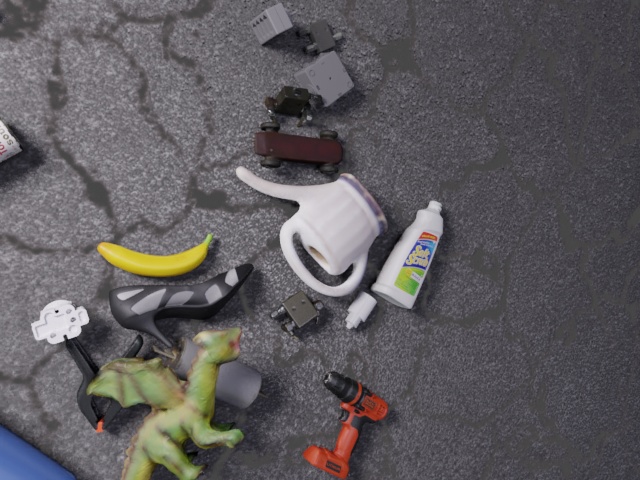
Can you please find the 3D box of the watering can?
[{"bbox_3d":[0.003,-0.051,1.021,0.227,0.104,0.343,-42,112,-21],"label":"watering can"}]

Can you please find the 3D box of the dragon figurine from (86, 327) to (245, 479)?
[{"bbox_3d":[-0.280,0.295,0.860,0.410,0.123,0.241,-37,101,1],"label":"dragon figurine"}]
